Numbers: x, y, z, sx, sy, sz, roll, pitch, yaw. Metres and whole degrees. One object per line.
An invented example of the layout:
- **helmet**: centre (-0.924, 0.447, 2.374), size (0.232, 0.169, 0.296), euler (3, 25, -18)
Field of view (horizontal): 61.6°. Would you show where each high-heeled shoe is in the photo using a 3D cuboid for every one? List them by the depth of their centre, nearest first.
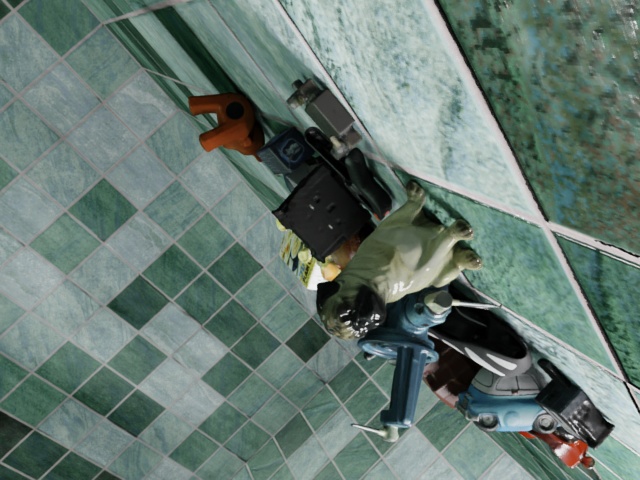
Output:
- **high-heeled shoe**: centre (0.203, 0.109, 0.809), size (0.249, 0.086, 0.145), euler (41, 171, 12)

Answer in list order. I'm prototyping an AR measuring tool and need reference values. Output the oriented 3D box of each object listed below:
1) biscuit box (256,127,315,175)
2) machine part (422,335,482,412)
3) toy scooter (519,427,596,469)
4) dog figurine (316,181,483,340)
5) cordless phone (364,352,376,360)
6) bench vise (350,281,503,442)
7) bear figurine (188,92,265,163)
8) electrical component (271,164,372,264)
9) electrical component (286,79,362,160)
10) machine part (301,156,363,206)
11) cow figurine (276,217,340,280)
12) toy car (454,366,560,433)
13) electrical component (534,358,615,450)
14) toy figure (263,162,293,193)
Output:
- **biscuit box**: centre (-0.068, -0.162, 0.998), size (0.062, 0.059, 0.203), euler (49, 175, -14)
- **machine part**: centre (0.224, 0.205, 0.978), size (0.200, 0.087, 0.202), euler (39, -163, -37)
- **toy scooter**: centre (0.401, 0.330, 0.931), size (0.135, 0.075, 0.184), euler (46, 171, -9)
- **dog figurine**: centre (0.085, 0.048, 0.650), size (0.121, 0.190, 0.172), euler (43, 175, 37)
- **cordless phone**: centre (0.178, 0.217, 1.244), size (0.088, 0.184, 0.146), euler (51, 175, -2)
- **bench vise**: centre (0.126, 0.160, 0.760), size (0.129, 0.240, 0.223), euler (21, 157, -19)
- **bear figurine**: centre (-0.183, -0.226, 1.116), size (0.196, 0.132, 0.120), euler (109, 143, -80)
- **electrical component**: centre (0.009, -0.048, 0.820), size (0.115, 0.134, 0.058), euler (44, 175, -12)
- **electrical component**: centre (0.003, -0.145, 0.635), size (0.102, 0.045, 0.078), euler (48, 173, -16)
- **machine part**: centre (0.021, -0.080, 0.888), size (0.138, 0.084, 0.039), euler (58, -162, -26)
- **cow figurine**: centre (-0.003, -0.002, 1.056), size (0.068, 0.098, 0.167), euler (-30, 97, 39)
- **toy car**: centre (0.297, 0.238, 0.843), size (0.109, 0.162, 0.102), euler (-150, 62, -87)
- **electrical component**: centre (0.340, 0.224, 0.747), size (0.119, 0.048, 0.075), euler (45, 174, -6)
- **toy figure**: centre (-0.064, -0.141, 1.136), size (0.154, 0.064, 0.058), euler (51, -147, 8)
